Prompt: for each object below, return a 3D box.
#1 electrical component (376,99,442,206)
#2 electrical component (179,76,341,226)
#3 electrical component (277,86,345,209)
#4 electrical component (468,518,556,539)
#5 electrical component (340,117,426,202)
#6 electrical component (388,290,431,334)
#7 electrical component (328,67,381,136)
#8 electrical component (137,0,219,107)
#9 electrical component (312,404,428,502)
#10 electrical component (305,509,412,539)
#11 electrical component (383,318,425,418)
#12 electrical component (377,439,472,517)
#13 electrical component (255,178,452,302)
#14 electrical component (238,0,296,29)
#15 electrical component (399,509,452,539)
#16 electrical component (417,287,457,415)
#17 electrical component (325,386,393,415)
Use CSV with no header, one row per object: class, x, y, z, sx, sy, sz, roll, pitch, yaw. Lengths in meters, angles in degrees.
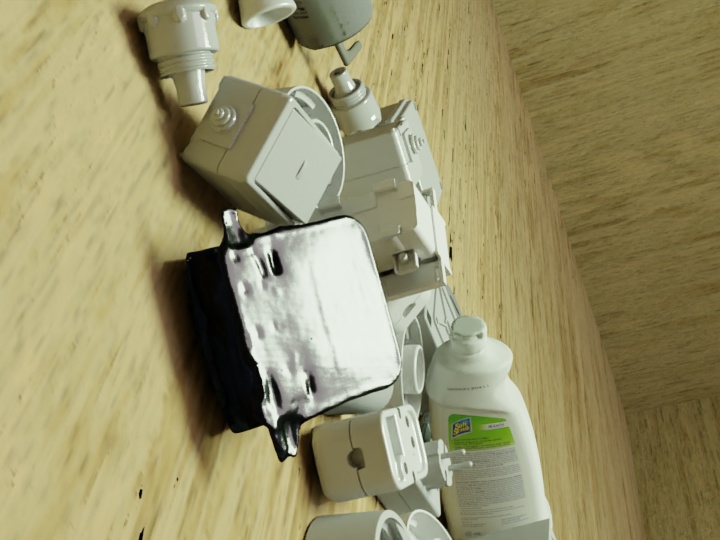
electrical component,0.037,-0.106,1.088,0.108,0.056,0.108,-64,136,-67
electrical component,-0.061,-0.073,0.671,0.061,0.061,0.096,-63,152,-10
electrical component,-0.055,-0.085,0.783,0.099,0.064,0.099,25,60,-57
electrical component,0.116,0.294,0.893,0.186,0.105,0.060,-61,129,-68
electrical component,0.012,-0.088,0.912,0.061,0.096,0.061,-57,130,-69
electrical component,0.000,0.000,0.803,0.095,0.053,0.059,40,2,24
electrical component,-0.009,-0.159,1.002,0.043,0.043,0.062,-85,154,-50
electrical component,-0.105,-0.130,0.646,0.048,0.048,0.062,-29,110,-74
electrical component,0.005,0.129,0.756,0.095,0.059,0.053,10,66,-73
electrical component,0.011,0.209,0.702,0.108,0.060,0.108,-15,90,-74
electrical component,0.018,0.080,0.884,0.099,0.064,0.099,-1,90,-76
electrical component,0.051,0.157,0.857,0.083,0.076,0.047,60,22,-43
electrical component,-0.007,-0.014,0.731,0.063,0.121,0.078,51,28,-50
electrical component,-0.080,-0.224,0.825,0.044,0.044,0.065,-15,85,-74
electrical component,0.039,0.234,0.815,0.099,0.064,0.099,49,24,-31
electrical component,0.056,0.059,1.002,0.108,0.056,0.108,-79,150,-56
electrical component,-0.011,0.064,0.789,0.077,0.044,0.079,33,44,-67
